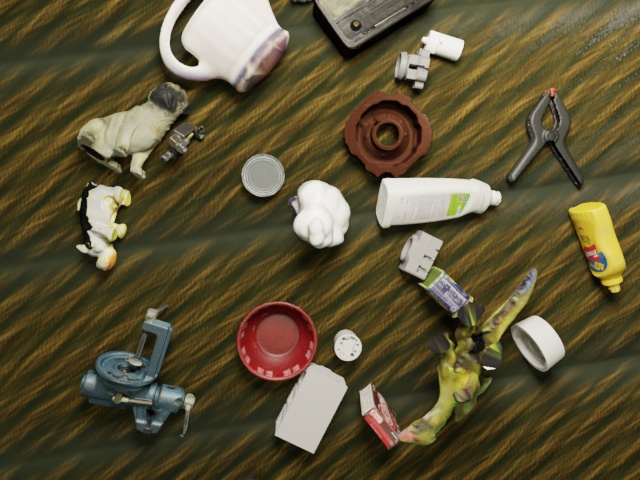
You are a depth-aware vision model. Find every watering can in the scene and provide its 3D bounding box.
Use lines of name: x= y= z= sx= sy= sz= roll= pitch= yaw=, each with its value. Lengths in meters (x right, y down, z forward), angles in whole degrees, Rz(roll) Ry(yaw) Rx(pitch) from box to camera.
watering can: x=-0.152 y=-0.438 z=1.001 sx=0.224 sy=0.104 sz=0.348 roll=40 pitch=90 yaw=-6

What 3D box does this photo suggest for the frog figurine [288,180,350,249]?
frog figurine: x=0.003 y=-0.050 z=0.999 sx=0.123 sy=0.160 sz=0.137 roll=-17 pitch=94 yaw=-5

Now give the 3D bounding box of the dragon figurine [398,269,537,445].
dragon figurine: x=0.308 y=0.252 z=1.030 sx=0.415 sy=0.237 sz=0.124 roll=-38 pitch=52 yaw=-20
